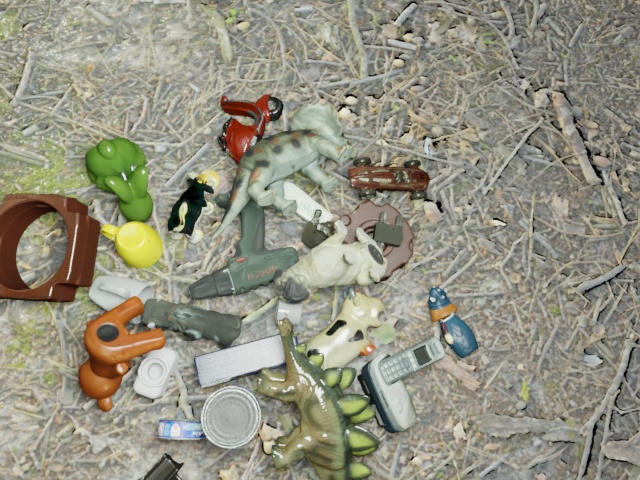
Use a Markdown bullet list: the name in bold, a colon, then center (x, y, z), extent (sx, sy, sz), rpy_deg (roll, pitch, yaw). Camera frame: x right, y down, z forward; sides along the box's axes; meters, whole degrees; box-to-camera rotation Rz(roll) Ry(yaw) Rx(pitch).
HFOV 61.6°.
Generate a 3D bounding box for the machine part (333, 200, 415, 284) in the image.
- **machine part**: center (0.114, 0.003, 1.147), extent (0.179, 0.056, 0.179), rpy_deg (2, 75, -7)

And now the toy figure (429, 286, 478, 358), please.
- **toy figure**: center (0.269, 0.169, 1.118), extent (0.058, 0.064, 0.154), rpy_deg (-37, 74, 24)

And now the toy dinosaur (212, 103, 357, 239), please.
- **toy dinosaur**: center (-0.079, -0.157, 1.091), extent (0.405, 0.131, 0.192), rpy_deg (-26, 53, -24)

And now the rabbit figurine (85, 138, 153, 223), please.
- **rabbit figurine**: center (-0.385, -0.118, 1.088), extent (0.121, 0.159, 0.170), rpy_deg (-29, 95, -23)

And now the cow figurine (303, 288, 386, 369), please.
- **cow figurine**: center (0.051, 0.183, 1.080), extent (0.195, 0.085, 0.127), rpy_deg (-36, 88, -13)

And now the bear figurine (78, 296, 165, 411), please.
- **bear figurine**: center (-0.372, 0.215, 0.984), extent (0.132, 0.195, 0.120), rpy_deg (-24, 59, -37)

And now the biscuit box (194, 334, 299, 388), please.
- **biscuit box**: center (-0.139, 0.234, 1.053), extent (0.203, 0.059, 0.063), rpy_deg (-13, 75, -9)

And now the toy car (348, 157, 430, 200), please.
- **toy car**: center (0.155, -0.133, 1.163), extent (0.202, 0.053, 0.089), rpy_deg (0, 79, -29)

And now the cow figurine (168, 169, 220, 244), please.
- **cow figurine**: center (-0.260, -0.082, 1.106), extent (0.068, 0.098, 0.167), rpy_deg (17, 74, 5)

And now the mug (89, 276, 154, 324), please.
- **mug**: center (-0.394, 0.107, 1.040), extent (0.107, 0.109, 0.081), rpy_deg (15, 75, 11)

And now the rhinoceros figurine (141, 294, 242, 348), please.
- **rhinoceros figurine**: center (-0.247, 0.159, 1.036), extent (0.190, 0.112, 0.073), rpy_deg (16, 76, -10)

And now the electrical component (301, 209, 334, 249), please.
- **electrical component**: center (-0.003, -0.003, 1.117), extent (0.078, 0.102, 0.045), rpy_deg (40, 33, 19)

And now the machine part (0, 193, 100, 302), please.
- **machine part**: center (-0.536, 0.017, 1.031), extent (0.202, 0.087, 0.201), rpy_deg (2, 79, 11)

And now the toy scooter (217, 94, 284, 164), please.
- **toy scooter**: center (-0.170, -0.251, 1.174), extent (0.135, 0.075, 0.184), rpy_deg (21, 71, 0)

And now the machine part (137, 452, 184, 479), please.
- **machine part**: center (-0.263, 0.466, 0.989), extent (0.139, 0.039, 0.084), rpy_deg (45, 70, 8)

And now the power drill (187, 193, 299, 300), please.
- **power drill**: center (-0.167, 0.007, 1.102), extent (0.232, 0.086, 0.207), rpy_deg (-8, 72, -10)

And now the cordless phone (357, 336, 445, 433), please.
- **cordless phone**: center (0.180, 0.282, 1.067), extent (0.184, 0.088, 0.146), rpy_deg (-21, 78, -16)

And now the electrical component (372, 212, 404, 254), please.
- **electrical component**: center (0.143, -0.011, 1.114), extent (0.063, 0.021, 0.094), rpy_deg (12, 74, -6)

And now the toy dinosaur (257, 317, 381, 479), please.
- **toy dinosaur**: center (0.008, 0.355, 0.985), extent (0.199, 0.105, 0.470), rpy_deg (-13, 100, 5)

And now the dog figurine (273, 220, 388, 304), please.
- **dog figurine**: center (0.021, 0.068, 1.067), extent (0.172, 0.190, 0.121), rpy_deg (31, 35, -32)
